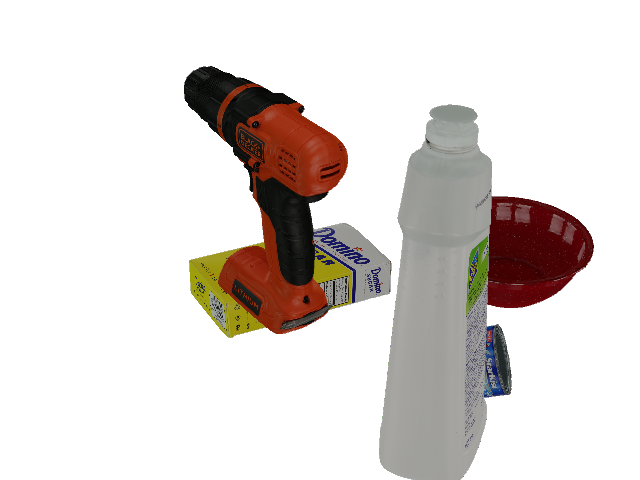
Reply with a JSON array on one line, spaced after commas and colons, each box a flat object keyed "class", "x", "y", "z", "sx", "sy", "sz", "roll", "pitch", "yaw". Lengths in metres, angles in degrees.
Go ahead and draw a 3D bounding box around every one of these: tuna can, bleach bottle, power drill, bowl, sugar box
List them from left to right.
[{"class": "power drill", "x": -0.049, "y": -0.033, "z": 0.853, "sx": 0.057, "sy": 0.188, "sz": 0.185, "roll": -22, "pitch": 39, "yaw": -29}, {"class": "sugar box", "x": -0.029, "y": 0.035, "z": 1.037, "sx": 0.176, "sy": 0.048, "sz": 0.093, "roll": -17, "pitch": 34, "yaw": -23}, {"class": "bleach bottle", "x": 0.079, "y": 0.032, "z": 0.691, "sx": 0.068, "sy": 0.251, "sz": 0.102, "roll": 9, "pitch": 30, "yaw": 15}, {"class": "tuna can", "x": 0.204, "y": 0.145, "z": 1.285, "sx": 0.034, "sy": 0.086, "sz": 0.086, "roll": -10, "pitch": -3, "yaw": 18}, {"class": "bowl", "x": 0.184, "y": 0.018, "z": 1.052, "sx": 0.162, "sy": 0.055, "sz": 0.162, "roll": 0, "pitch": 33, "yaw": 0}]
